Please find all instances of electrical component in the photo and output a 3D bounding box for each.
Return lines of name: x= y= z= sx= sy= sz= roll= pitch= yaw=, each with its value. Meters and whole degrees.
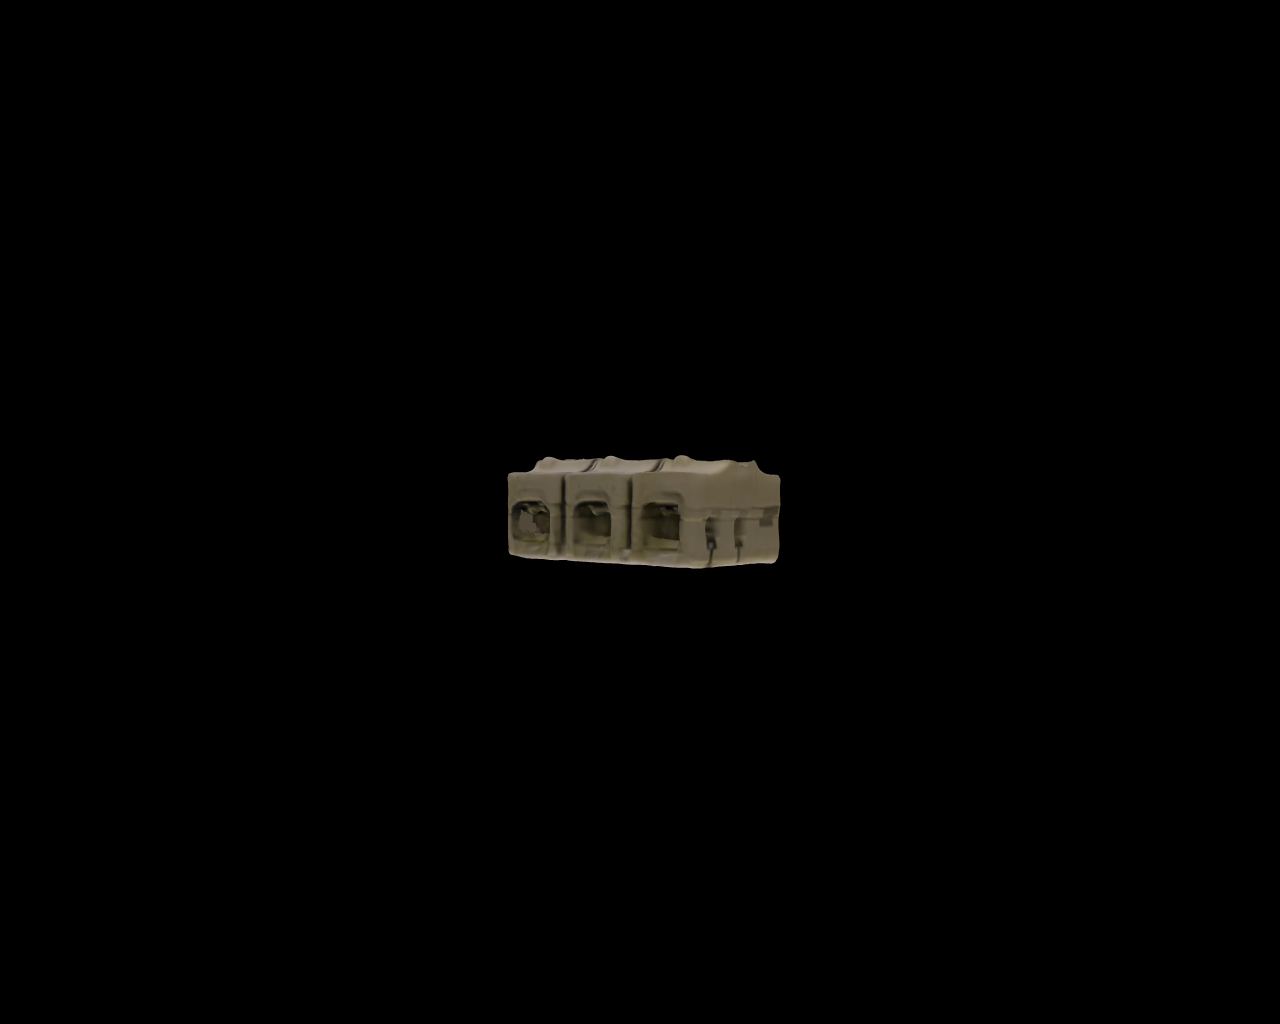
electrical component: x=0.001 y=-0.003 z=0.650 sx=0.150 sy=0.061 sz=0.089 roll=2 pitch=3 yaw=40
